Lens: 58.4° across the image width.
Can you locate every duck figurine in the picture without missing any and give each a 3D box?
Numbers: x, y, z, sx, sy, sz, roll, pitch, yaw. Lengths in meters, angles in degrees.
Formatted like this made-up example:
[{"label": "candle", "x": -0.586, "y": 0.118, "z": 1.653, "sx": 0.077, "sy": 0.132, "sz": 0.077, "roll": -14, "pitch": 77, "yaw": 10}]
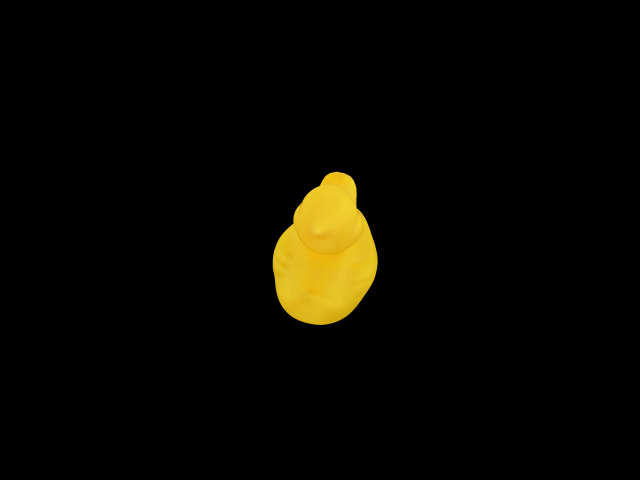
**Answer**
[{"label": "duck figurine", "x": 0.004, "y": 0.001, "z": 0.400, "sx": 0.077, "sy": 0.086, "sz": 0.104, "roll": 13, "pitch": 62, "yaw": 7}]
